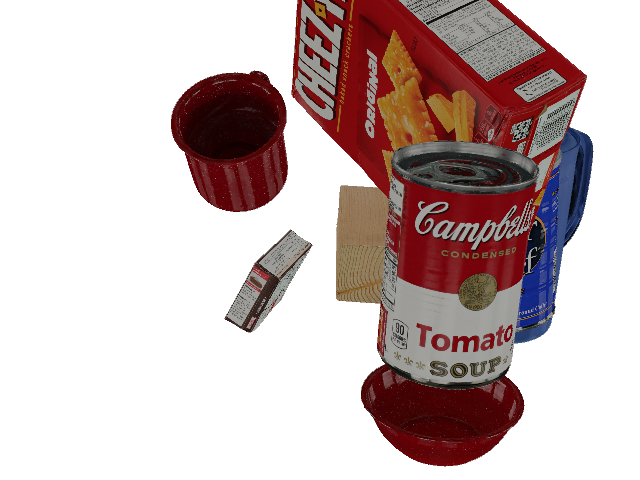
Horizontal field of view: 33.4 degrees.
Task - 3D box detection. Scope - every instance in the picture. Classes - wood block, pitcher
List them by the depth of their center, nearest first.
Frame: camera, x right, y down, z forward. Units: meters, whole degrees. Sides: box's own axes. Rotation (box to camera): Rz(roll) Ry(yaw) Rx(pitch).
[{"bbox_3d":[0.223,-0.013,1.204,0.149,0.243,0.145,5,27,13],"label":"pitcher"},{"bbox_3d":[0.070,0.002,1.543,0.091,0.090,0.206,4,26,-1],"label":"wood block"}]

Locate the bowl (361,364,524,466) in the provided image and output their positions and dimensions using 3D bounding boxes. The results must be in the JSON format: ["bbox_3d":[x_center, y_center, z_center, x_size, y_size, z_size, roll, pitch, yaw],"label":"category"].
[{"bbox_3d":[0.120,0.177,1.069,0.162,0.055,0.162,1,24,0],"label":"bowl"}]

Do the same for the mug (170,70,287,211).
[{"bbox_3d":[-0.067,-0.087,0.886,0.093,0.117,0.081,12,-30,12],"label":"mug"}]

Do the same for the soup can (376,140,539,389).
[{"bbox_3d":[0.063,0.011,0.509,0.068,0.102,0.068,3,22,-1],"label":"soup can"}]

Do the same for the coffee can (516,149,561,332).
[{"bbox_3d":[0.146,-0.008,0.889,0.103,0.140,0.103,-3,23,1],"label":"coffee can"}]

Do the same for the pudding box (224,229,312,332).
[{"bbox_3d":[-0.060,0.048,1.264,0.039,0.090,0.113,32,28,5],"label":"pudding box"}]

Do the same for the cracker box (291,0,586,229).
[{"bbox_3d":[0.066,-0.104,0.733,0.072,0.214,0.164,-28,-30,-24],"label":"cracker box"}]
